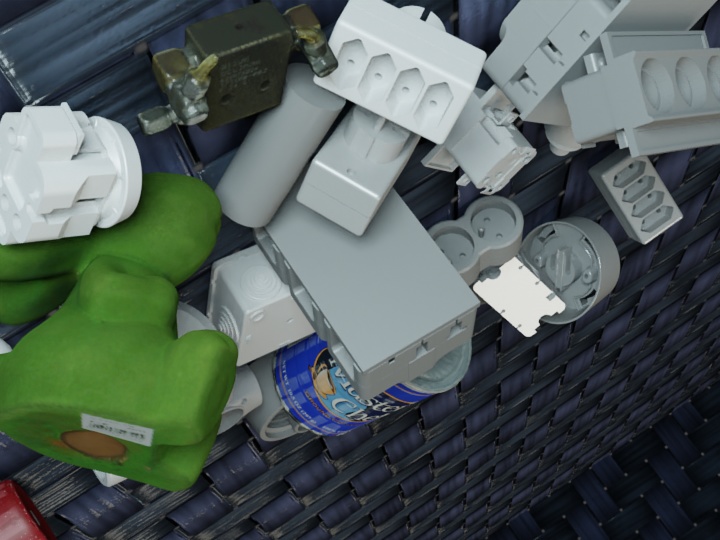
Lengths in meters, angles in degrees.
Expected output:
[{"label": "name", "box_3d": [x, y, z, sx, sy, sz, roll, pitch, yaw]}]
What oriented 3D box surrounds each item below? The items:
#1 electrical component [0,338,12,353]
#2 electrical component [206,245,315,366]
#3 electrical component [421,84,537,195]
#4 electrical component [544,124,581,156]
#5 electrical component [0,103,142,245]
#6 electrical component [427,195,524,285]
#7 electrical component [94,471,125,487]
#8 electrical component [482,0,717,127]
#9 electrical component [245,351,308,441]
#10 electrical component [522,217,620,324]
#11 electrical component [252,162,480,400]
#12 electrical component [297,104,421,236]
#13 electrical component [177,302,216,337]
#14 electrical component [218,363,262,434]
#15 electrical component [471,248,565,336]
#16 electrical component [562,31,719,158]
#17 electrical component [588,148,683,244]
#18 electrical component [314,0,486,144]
[{"label": "electrical component", "box_3d": [-0.243, 0.070, 0.664, 0.048, 0.048, 0.062, -12, 155, -44]}, {"label": "electrical component", "box_3d": [-0.064, 0.020, 0.806, 0.100, 0.048, 0.099, -23, 155, -24]}, {"label": "electrical component", "box_3d": [0.090, -0.093, 0.777, 0.081, 0.063, 0.042, -46, 156, 24]}, {"label": "electrical component", "box_3d": [0.169, -0.116, 0.868, 0.043, 0.043, 0.062, -27, 158, -19]}, {"label": "electrical component", "box_3d": [-0.148, -0.048, 0.544, 0.057, 0.058, 0.078, -9, 146, -42]}, {"label": "electrical component", "box_3d": [0.081, -0.006, 0.951, 0.138, 0.052, 0.073, -32, 157, -8]}, {"label": "electrical component", "box_3d": [-0.170, 0.112, 0.834, 0.074, 0.052, 0.138, -22, 154, -28]}, {"label": "electrical component", "box_3d": [0.179, -0.185, 0.723, 0.105, 0.060, 0.186, -4, 142, -52]}, {"label": "electrical component", "box_3d": [-0.057, 0.113, 0.981, 0.108, 0.060, 0.108, -29, 157, -14]}, {"label": "electrical component", "box_3d": [0.207, -0.003, 1.074, 0.064, 0.099, 0.099, -22, 155, -42]}, {"label": "electrical component", "box_3d": [0.000, 0.000, 0.722, 0.089, 0.150, 0.061, -30, 156, -13]}, {"label": "electrical component", "box_3d": [0.007, -0.079, 0.666, 0.083, 0.047, 0.075, -59, 178, -44]}, {"label": "electrical component", "box_3d": [-0.139, 0.064, 0.750, 0.080, 0.080, 0.051, -18, 157, -35]}, {"label": "electrical component", "box_3d": [-0.123, 0.101, 0.887, 0.077, 0.044, 0.079, -24, 155, -24]}, {"label": "electrical component", "box_3d": [0.146, 0.011, 1.032, 0.050, 0.055, 0.089, -41, 121, 15]}, {"label": "electrical component", "box_3d": [0.193, -0.114, 0.708, 0.121, 0.078, 0.063, -12, 177, -43]}, {"label": "electrical component", "box_3d": [0.260, -0.077, 1.044, 0.047, 0.083, 0.075, -36, -164, 1]}, {"label": "electrical component", "box_3d": [0.028, -0.127, 0.624, 0.047, 0.083, 0.075, -61, -176, 46]}]
